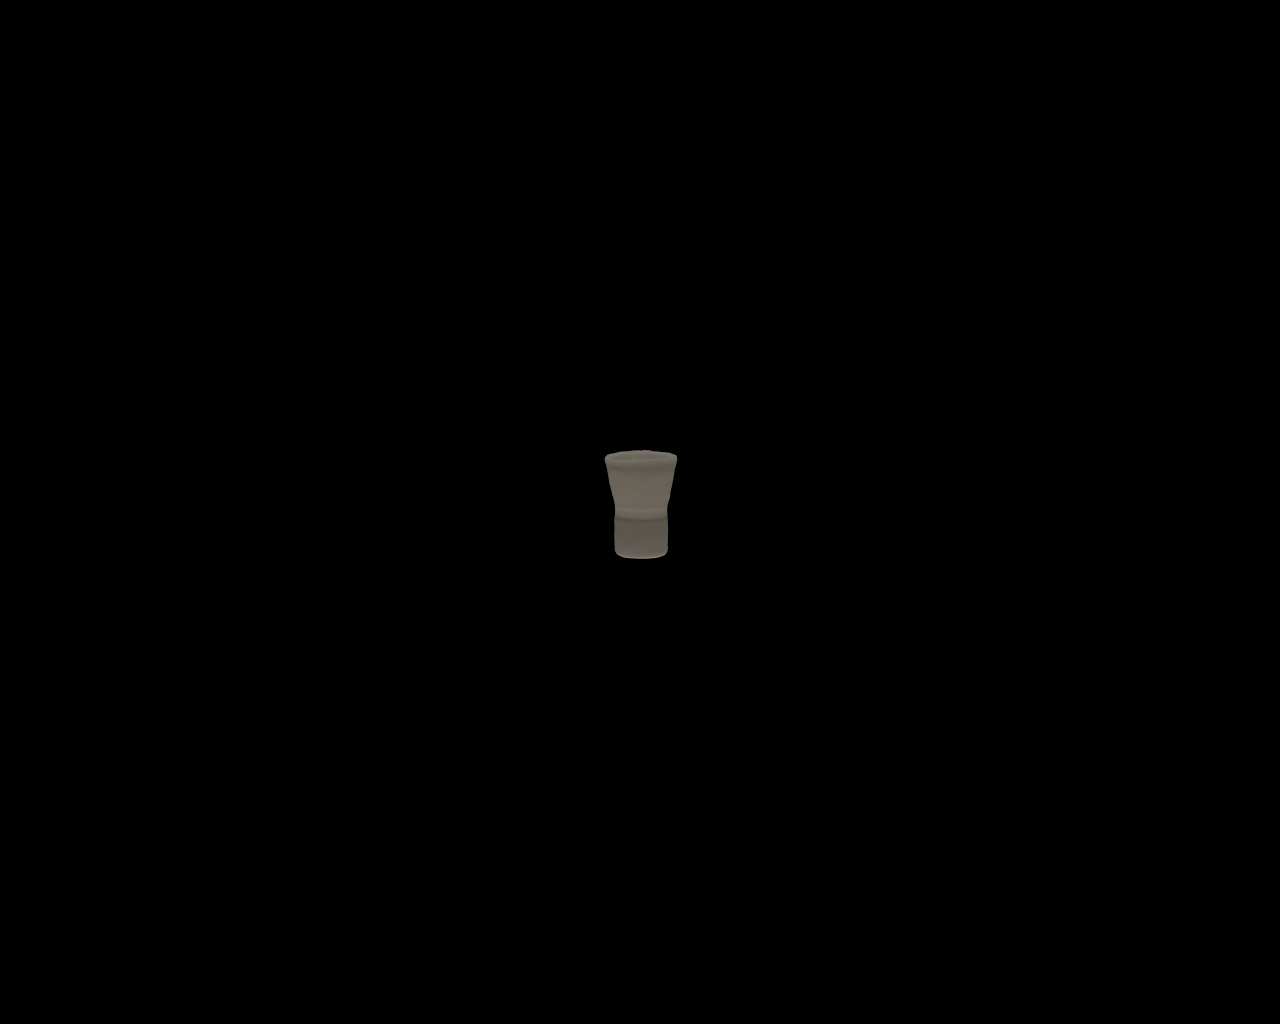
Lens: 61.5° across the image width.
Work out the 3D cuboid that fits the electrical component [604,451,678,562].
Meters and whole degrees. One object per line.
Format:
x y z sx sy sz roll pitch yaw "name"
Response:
0.001 -0.003 0.650 0.044 0.065 0.044 0 9 0 "electrical component"
